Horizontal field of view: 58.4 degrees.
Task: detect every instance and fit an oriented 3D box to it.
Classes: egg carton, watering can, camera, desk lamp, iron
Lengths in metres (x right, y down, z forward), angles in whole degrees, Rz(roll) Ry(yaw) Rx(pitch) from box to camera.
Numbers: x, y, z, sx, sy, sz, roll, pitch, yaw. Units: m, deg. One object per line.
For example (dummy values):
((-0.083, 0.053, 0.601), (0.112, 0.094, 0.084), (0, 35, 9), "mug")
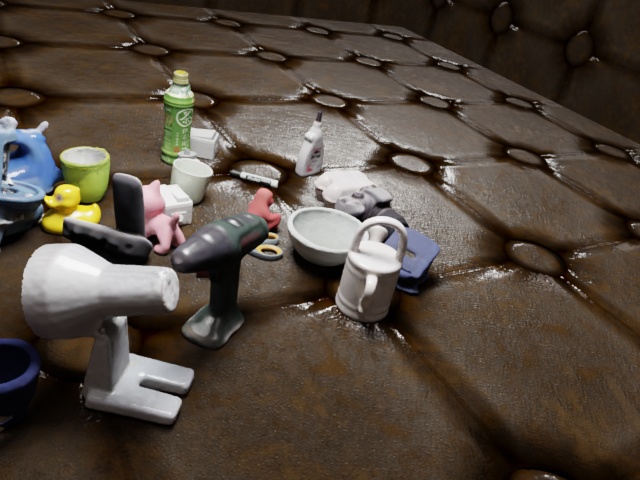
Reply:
((0.065, -0.119, 1.383), (0.151, 0.069, 0.107), (-7, 36, -29), "egg carton")
((0.093, 0.038, 1.022), (0.101, 0.194, 0.172), (2, 33, -18), "watering can")
((0.122, -0.053, 1.269), (0.144, 0.101, 0.136), (-13, 40, -36), "camera")
((-0.266, 0.113, 0.746), (0.203, 0.213, 0.118), (13, 31, -1), "desk lamp")
((-0.631, -0.146, 1.093), (0.118, 0.141, 0.259), (34, 37, 30), "iron")

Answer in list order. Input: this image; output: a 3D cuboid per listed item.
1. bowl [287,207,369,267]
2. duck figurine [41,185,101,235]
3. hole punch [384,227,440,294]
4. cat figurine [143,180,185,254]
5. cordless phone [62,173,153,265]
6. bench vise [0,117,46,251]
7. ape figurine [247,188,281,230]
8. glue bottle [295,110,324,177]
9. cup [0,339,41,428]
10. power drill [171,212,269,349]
((0.011, 0.004, 1.160), (0.167, 0.075, 0.167), (10, 31, -6), "bowl")
((-0.468, -0.063, 1.076), (0.105, 0.086, 0.077), (-7, 36, -29), "duck figurine")
((0.174, 0.039, 1.151), (0.108, 0.091, 0.101), (29, 35, 24), "hole punch")
((-0.312, -0.053, 1.088), (0.127, 0.118, 0.067), (29, 35, 25), "cat figurine")
((-0.365, -0.043, 0.986), (0.147, 0.185, 0.094), (13, 31, 1), "cordless phone")
((-0.536, -0.081, 0.949), (0.121, 0.220, 0.207), (8, 32, -9), "bench vise")
((-0.120, -0.066, 1.206), (0.076, 0.092, 0.077), (-13, 40, -36), "ape figurine")
((-0.016, -0.248, 1.459), (0.037, 0.173, 0.078), (31, 36, 28), "glue bottle")
((-0.393, 0.190, 0.690), (0.091, 0.095, 0.118), (18, 32, 9), "cup")
((-0.156, 0.058, 0.881), (0.075, 0.208, 0.230), (21, 32, 13), "power drill")
